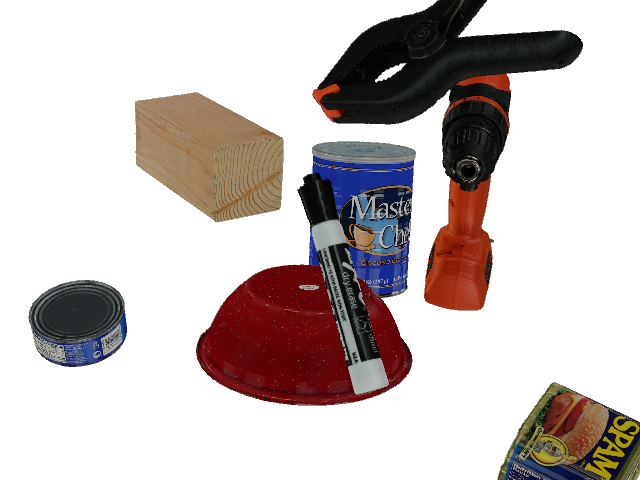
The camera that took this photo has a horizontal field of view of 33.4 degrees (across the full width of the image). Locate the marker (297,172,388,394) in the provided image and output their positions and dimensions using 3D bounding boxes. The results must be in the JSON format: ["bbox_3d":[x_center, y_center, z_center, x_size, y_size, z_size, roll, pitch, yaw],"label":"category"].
[{"bbox_3d":[0.011,0.022,0.572,0.020,0.121,0.020,-15,-10,-3],"label":"marker"}]

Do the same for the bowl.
[{"bbox_3d":[-0.010,0.059,0.787,0.162,0.055,0.162,3,20,-1],"label":"bowl"}]

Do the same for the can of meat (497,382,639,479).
[{"bbox_3d":[0.191,0.161,0.794,0.084,0.057,0.101,24,40,24],"label":"can of meat"}]

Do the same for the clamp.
[{"bbox_3d":[0.080,-0.118,0.684,0.171,0.120,0.039,-35,-47,8],"label":"clamp"}]

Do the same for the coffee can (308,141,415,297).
[{"bbox_3d":[0.040,-0.023,1.069,0.103,0.140,0.103,2,13,-1],"label":"coffee can"}]

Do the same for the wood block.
[{"bbox_3d":[-0.137,-0.104,1.274,0.090,0.090,0.206,-13,28,-32],"label":"wood block"}]

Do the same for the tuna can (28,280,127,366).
[{"bbox_3d":[-0.220,0.076,0.974,0.086,0.034,0.086,0,37,0],"label":"tuna can"}]

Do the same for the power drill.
[{"bbox_3d":[0.124,-0.038,0.890,0.057,0.188,0.184,10,32,10],"label":"power drill"}]
